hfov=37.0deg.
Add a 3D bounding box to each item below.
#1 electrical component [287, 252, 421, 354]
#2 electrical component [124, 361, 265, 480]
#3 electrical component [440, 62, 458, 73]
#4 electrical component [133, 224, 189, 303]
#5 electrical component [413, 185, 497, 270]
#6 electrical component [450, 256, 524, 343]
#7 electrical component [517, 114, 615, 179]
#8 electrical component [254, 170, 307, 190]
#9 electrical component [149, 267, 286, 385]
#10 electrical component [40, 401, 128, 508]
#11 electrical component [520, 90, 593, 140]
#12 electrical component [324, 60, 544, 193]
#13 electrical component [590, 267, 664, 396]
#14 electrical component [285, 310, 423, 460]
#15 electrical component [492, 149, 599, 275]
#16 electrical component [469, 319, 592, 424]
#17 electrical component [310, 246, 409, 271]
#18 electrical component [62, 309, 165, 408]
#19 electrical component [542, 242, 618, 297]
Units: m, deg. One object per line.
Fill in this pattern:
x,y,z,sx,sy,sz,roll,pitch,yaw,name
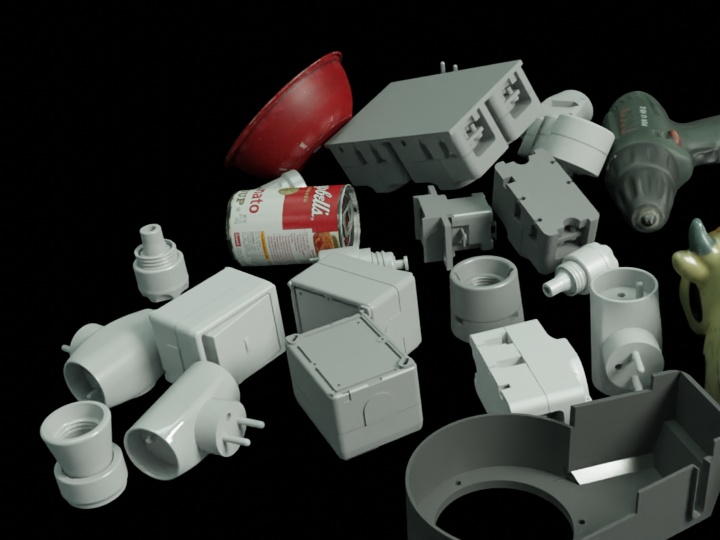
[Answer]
-0.006,0.028,0.801,0.096,0.061,0.061,17,37,37,electrical component
-0.102,0.102,0.714,0.079,0.043,0.077,7,33,25,electrical component
0.096,-0.180,1.126,0.047,0.076,0.066,-28,35,-31,electrical component
-0.170,-0.008,0.906,0.043,0.062,0.043,-6,29,4,electrical component
0.081,-0.039,0.917,0.064,0.042,0.081,-8,30,-3,electrical component
0.094,0.021,0.802,0.055,0.047,0.055,-6,29,4,electrical component
0.176,-0.096,0.967,0.052,0.073,0.138,22,4,-8,electrical component
-0.075,-0.068,1.012,0.046,0.040,0.040,-25,33,-18,electrical component
-0.096,0.044,0.796,0.061,0.061,0.096,18,39,39,electrical component
-0.176,0.119,0.692,0.045,0.055,0.045,-7,29,4,electrical component
0.184,-0.148,1.080,0.079,0.043,0.077,9,33,27,electrical component
0.068,-0.129,0.999,0.105,0.060,0.186,-46,26,-25,electrical component
0.175,0.051,0.699,0.043,0.077,0.079,-5,30,5,electrical component
-0.007,0.075,0.719,0.062,0.061,0.096,-19,31,-19,electrical component
0.150,-0.046,0.881,0.050,0.055,0.089,-20,51,-13,electrical component
0.112,0.077,0.696,0.056,0.050,0.089,-13,30,-6,electrical component
0.000,0.000,0.871,0.078,0.040,0.040,-8,29,1,electrical component
-0.190,0.063,0.805,0.079,0.044,0.077,14,36,34,electrical component
0.167,0.004,0.828,0.061,0.035,0.035,-25,33,-24,electrical component
